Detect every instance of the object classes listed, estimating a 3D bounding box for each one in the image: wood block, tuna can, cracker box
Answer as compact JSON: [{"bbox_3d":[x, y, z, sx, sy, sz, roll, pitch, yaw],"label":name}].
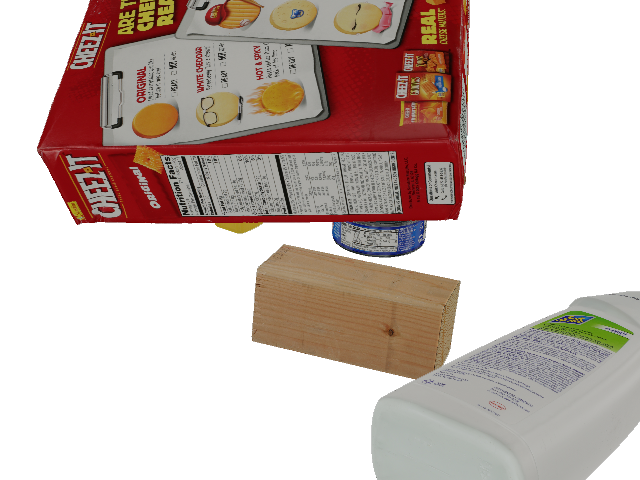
[{"bbox_3d":[0.038,0.078,1.168,0.206,0.091,0.090,12,22,16],"label":"wood block"},{"bbox_3d":[0.053,-0.017,0.954,0.086,0.034,0.086,1,25,-1],"label":"tuna can"},{"bbox_3d":[-0.026,-0.088,0.590,0.214,0.164,0.072,-1,-40,10],"label":"cracker box"}]

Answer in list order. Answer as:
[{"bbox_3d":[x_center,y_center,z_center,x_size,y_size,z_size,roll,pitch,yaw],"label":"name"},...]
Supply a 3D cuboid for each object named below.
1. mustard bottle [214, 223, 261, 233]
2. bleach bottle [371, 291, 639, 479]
[{"bbox_3d":[-0.074,-0.108,1.100,0.058,0.192,0.096,19,39,21],"label":"mustard bottle"},{"bbox_3d":[0.146,0.083,0.608,0.250,0.068,0.103,-20,29,-41],"label":"bleach bottle"}]
